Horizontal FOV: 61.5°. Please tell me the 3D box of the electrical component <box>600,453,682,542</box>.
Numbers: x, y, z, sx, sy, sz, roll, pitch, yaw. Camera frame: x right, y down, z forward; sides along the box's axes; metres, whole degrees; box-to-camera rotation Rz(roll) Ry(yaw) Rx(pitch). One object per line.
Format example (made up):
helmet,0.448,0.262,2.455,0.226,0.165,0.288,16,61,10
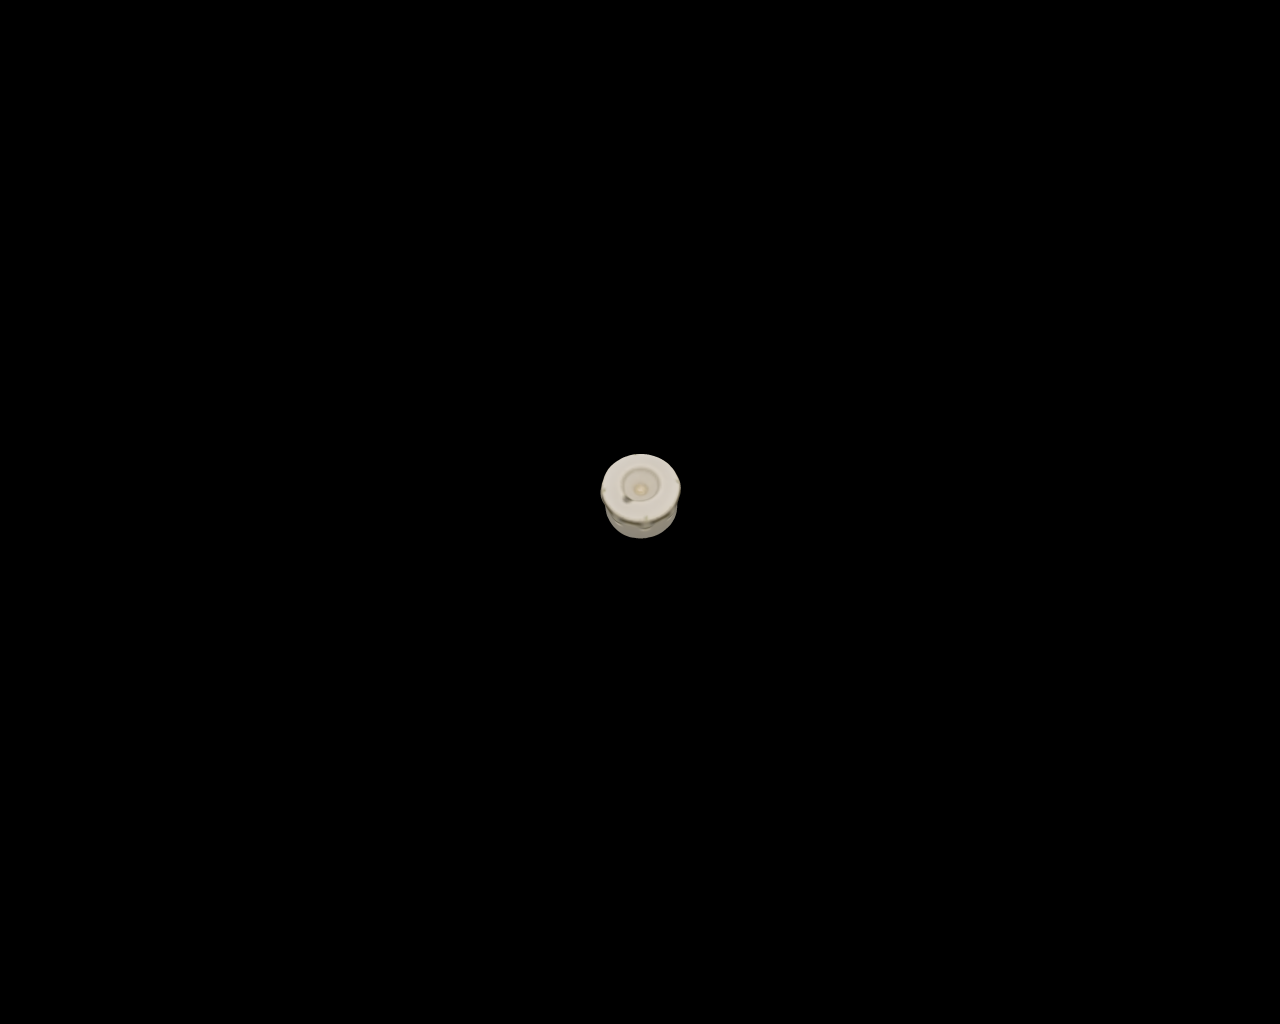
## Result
electrical component,0.001,-0.003,0.650,0.048,0.048,0.062,0,-28,0
